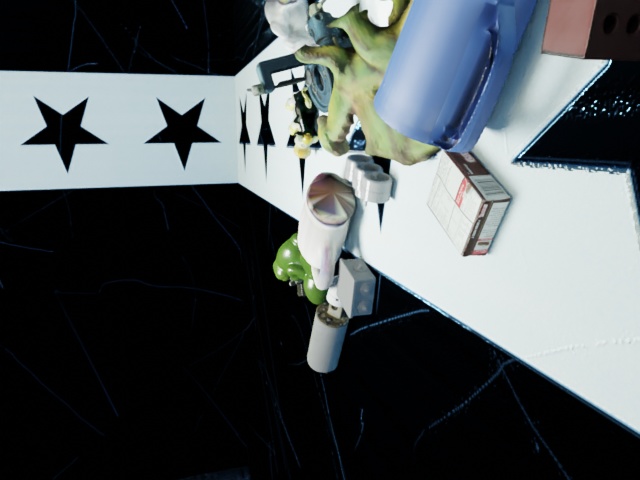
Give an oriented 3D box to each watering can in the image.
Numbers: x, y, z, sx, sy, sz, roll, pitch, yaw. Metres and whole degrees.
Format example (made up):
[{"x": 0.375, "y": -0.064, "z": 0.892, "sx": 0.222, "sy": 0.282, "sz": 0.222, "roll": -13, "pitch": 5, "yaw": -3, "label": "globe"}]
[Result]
[{"x": 0.003, "y": -0.058, "z": 1.146, "sx": 0.356, "sy": 0.104, "sz": 0.219, "roll": -96, "pitch": 14, "yaw": -45, "label": "watering can"}]

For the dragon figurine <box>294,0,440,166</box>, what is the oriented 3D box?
[{"x": 0.109, "y": -0.227, "z": 0.734, "sx": 0.407, "sy": 0.124, "sz": 0.241, "roll": -13, "pitch": 106, "yaw": 51, "label": "dragon figurine"}]

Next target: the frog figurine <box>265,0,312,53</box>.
[{"x": -0.073, "y": -0.541, "z": 1.298, "sx": 0.140, "sy": 0.123, "sz": 0.155, "roll": -62, "pitch": -22, "yaw": -47, "label": "frog figurine"}]
